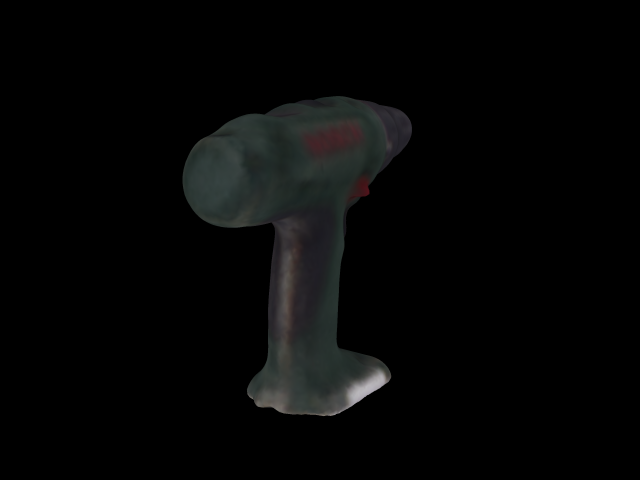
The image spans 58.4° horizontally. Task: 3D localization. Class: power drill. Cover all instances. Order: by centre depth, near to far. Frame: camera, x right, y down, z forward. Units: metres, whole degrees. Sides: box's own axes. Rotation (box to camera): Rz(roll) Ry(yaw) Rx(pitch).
[{"bbox_3d":[0.004,0.001,0.400,0.075,0.208,0.230,3,5,32],"label":"power drill"}]
